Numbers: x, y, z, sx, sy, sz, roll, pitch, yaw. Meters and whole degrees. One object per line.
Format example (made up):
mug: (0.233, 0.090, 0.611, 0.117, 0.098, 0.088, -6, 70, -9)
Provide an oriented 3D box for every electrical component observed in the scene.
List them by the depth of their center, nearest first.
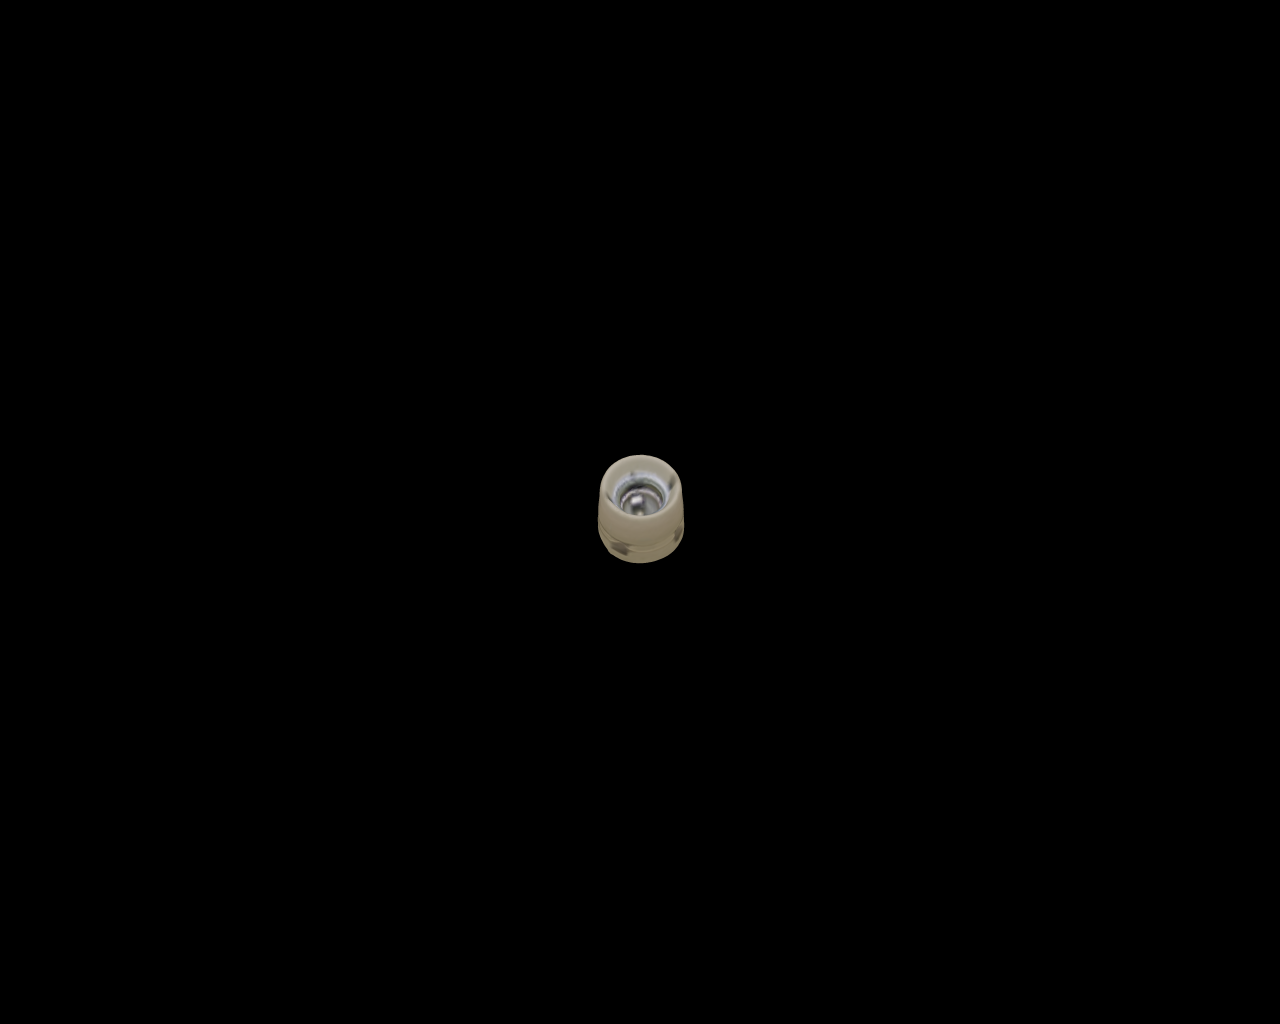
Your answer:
electrical component: (0.001, -0.003, 0.650, 0.055, 0.055, 0.047, 0, -34, 0)
